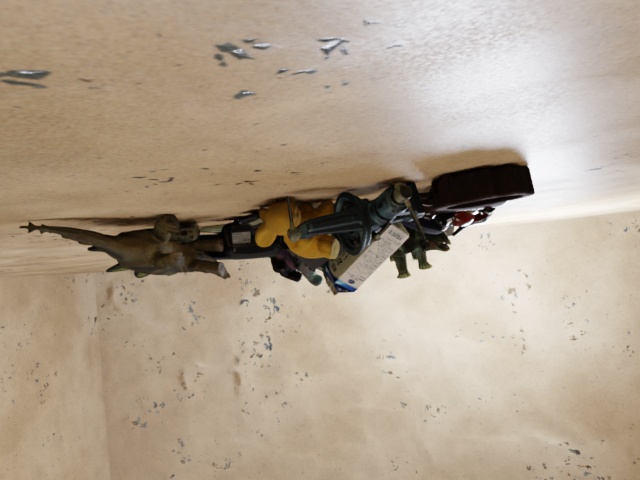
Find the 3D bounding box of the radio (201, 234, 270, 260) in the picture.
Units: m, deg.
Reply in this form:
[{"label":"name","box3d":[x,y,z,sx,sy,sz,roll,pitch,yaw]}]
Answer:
[{"label":"radio","box3d":[-0.239,0.017,1.478,0.230,0.073,0.131,-4,177,21]}]

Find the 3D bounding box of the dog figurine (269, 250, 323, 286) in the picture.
[{"label":"dog figurine","box3d":[-0.055,0.015,1.346,0.192,0.108,0.219,13,153,18]}]

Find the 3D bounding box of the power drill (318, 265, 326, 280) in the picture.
[{"label":"power drill","box3d":[-0.039,0.064,1.595,0.207,0.086,0.232,22,-164,-17]}]

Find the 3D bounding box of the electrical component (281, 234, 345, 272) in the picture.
[{"label":"electrical component","box3d":[-0.002,-0.004,1.208,0.134,0.058,0.114,-40,129,13]}]

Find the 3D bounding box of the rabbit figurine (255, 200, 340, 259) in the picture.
[{"label":"rabbit figurine","box3d":[-0.055,-0.036,1.073,0.163,0.122,0.173,3,167,28]}]

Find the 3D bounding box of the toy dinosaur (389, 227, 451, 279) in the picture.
[{"label":"toy dinosaur","box3d":[0.238,-0.014,1.531,0.131,0.192,0.405,-12,-166,-6]}]

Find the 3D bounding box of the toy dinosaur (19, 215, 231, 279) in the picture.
[{"label":"toy dinosaur","box3d":[-0.360,0.025,1.118,0.199,0.105,0.470,-14,156,29]}]

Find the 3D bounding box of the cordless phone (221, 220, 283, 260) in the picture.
[{"label":"cordless phone","box3d":[-0.173,-0.019,1.320,0.147,0.088,0.184,-6,-165,-13]}]

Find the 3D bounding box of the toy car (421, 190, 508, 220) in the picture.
[{"label":"toy car","box3d":[0.292,-0.085,1.102,0.202,0.053,0.089,-5,162,-7]}]

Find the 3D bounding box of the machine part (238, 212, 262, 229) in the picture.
[{"label":"machine part","box3d":[-0.106,-0.047,1.193,0.139,0.039,0.084,-1,166,-35]}]

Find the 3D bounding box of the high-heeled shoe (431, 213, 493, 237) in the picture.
[{"label":"high-heeled shoe","box3d":[0.365,-0.083,1.454,0.145,0.086,0.249,-44,-156,0]}]

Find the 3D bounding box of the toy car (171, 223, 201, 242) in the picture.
[{"label":"toy car","box3d":[-0.330,-0.007,1.315,0.073,0.056,0.202,-11,179,-13]}]

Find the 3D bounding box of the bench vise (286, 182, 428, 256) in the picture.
[{"label":"bench vise","box3d":[0.061,-0.036,0.977,0.241,0.128,0.224,-11,178,-22]}]

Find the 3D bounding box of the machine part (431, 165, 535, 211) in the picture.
[{"label":"machine part","box3d":[0.289,-0.092,0.959,0.179,0.056,0.179,-7,177,0]}]

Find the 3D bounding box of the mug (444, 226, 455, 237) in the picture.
[{"label":"mug","box3d":[0.348,-0.054,1.623,0.107,0.080,0.109,6,-170,31]}]

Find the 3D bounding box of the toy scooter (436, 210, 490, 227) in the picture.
[{"label":"toy scooter","box3d":[0.350,-0.071,1.279,0.135,0.075,0.184,-7,180,8]}]

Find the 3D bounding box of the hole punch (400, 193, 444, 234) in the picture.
[{"label":"hole punch","box3d":[0.217,-0.057,1.196,0.116,0.092,0.142,-3,180,4]}]
